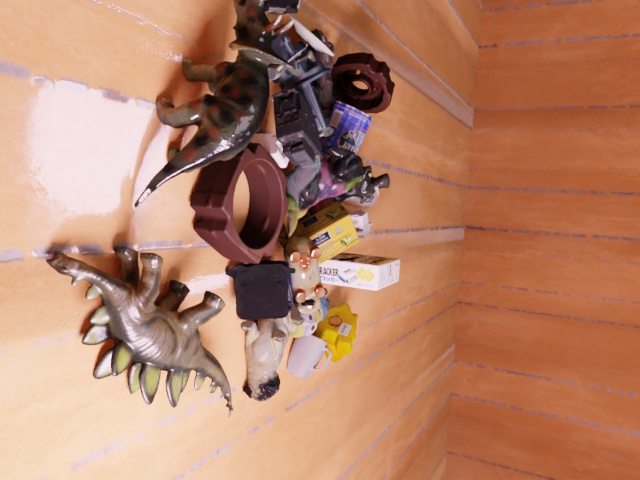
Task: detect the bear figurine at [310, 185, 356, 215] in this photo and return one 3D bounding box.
[{"bbox_3d":[0.018,-0.067,1.329,0.120,0.132,0.195,-14,102,-61],"label":"bear figurine"}]

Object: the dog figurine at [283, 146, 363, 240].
[{"bbox_3d":[-0.017,-0.100,1.181,0.108,0.191,0.219,158,-51,-82],"label":"dog figurine"}]

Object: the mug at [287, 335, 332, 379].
[{"bbox_3d":[-0.027,0.293,1.338,0.107,0.110,0.080,-64,154,-10],"label":"mug"}]

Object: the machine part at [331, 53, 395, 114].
[{"bbox_3d":[0.106,-0.404,1.394,0.179,0.180,0.056,61,40,-49],"label":"machine part"}]

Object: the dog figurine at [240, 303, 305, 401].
[{"bbox_3d":[-0.108,0.239,1.189,0.172,0.121,0.190,-38,142,-51],"label":"dog figurine"}]

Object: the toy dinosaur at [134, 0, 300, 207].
[{"bbox_3d":[-0.152,-0.217,0.887,0.131,0.192,0.405,46,53,-54],"label":"toy dinosaur"}]

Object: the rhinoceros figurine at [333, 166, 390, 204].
[{"bbox_3d":[0.090,-0.142,1.396,0.073,0.190,0.112,-42,113,-49],"label":"rhinoceros figurine"}]

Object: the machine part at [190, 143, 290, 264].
[{"bbox_3d":[-0.150,-0.071,1.036,0.201,0.087,0.201,53,49,-55],"label":"machine part"}]

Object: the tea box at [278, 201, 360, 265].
[{"bbox_3d":[-0.003,-0.004,1.258,0.170,0.068,0.098,-30,135,-4],"label":"tea box"}]

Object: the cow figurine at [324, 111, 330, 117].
[{"bbox_3d":[0.078,-0.309,1.432,0.167,0.098,0.068,4,86,-62],"label":"cow figurine"}]

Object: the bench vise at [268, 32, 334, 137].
[{"bbox_3d":[-0.037,-0.326,1.151,0.240,0.129,0.224,63,16,-18],"label":"bench vise"}]

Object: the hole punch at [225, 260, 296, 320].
[{"bbox_3d":[-0.113,0.098,1.102,0.092,0.142,0.115,-34,122,-81],"label":"hole punch"}]

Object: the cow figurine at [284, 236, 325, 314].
[{"bbox_3d":[-0.038,0.081,1.189,0.127,0.085,0.194,-121,-159,-60],"label":"cow figurine"}]

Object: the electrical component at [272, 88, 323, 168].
[{"bbox_3d":[-0.042,-0.212,1.059,0.114,0.058,0.134,36,42,-62],"label":"electrical component"}]

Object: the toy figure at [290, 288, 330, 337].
[{"bbox_3d":[-0.033,0.180,1.325,0.082,0.089,0.180,57,26,-7],"label":"toy figure"}]

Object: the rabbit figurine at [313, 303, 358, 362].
[{"bbox_3d":[0.041,0.260,1.485,0.162,0.122,0.173,-71,166,-44],"label":"rabbit figurine"}]

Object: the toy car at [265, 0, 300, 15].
[{"bbox_3d":[-0.099,-0.499,1.092,0.202,0.056,0.073,-33,130,-56],"label":"toy car"}]

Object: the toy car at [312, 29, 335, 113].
[{"bbox_3d":[0.008,-0.411,1.307,0.089,0.053,0.202,6,83,-61],"label":"toy car"}]

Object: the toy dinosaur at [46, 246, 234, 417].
[{"bbox_3d":[-0.251,0.159,0.868,0.470,0.105,0.198,47,61,-45],"label":"toy dinosaur"}]
